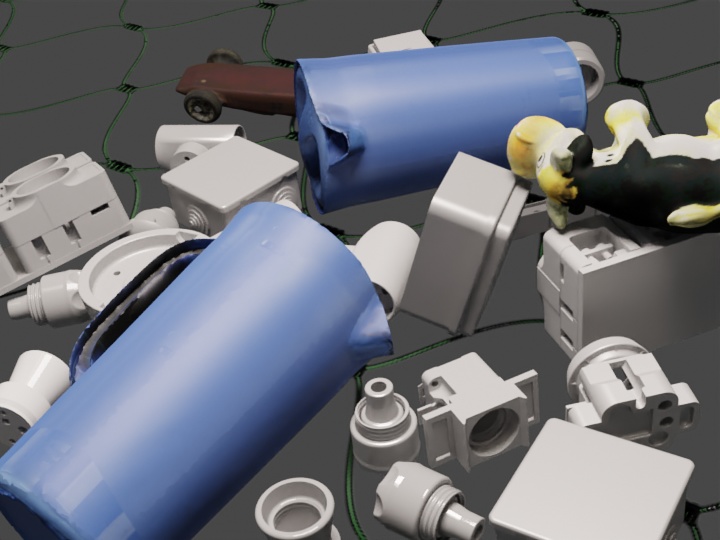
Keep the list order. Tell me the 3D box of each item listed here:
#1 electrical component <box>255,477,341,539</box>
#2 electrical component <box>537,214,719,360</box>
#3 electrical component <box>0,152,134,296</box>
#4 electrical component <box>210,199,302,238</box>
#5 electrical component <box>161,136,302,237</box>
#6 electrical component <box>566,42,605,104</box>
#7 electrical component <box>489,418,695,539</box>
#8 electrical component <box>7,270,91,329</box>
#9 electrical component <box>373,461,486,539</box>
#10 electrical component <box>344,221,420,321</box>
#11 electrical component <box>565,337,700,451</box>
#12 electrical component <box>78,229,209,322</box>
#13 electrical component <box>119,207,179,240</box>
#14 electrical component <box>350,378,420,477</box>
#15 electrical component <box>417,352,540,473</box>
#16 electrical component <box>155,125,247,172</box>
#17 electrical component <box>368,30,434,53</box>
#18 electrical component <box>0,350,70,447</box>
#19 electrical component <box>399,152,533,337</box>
[{"bbox_3d":[-0.034,0.153,0.614,0.045,0.055,0.045,-5,36,4],"label":"electrical component"},{"bbox_3d":[0.206,0.000,0.751,0.150,0.089,0.061,-17,37,-13],"label":"electrical component"},{"bbox_3d":[-0.290,-0.029,0.867,0.186,0.060,0.105,-29,24,-15],"label":"electrical component"},{"bbox_3d":[-0.072,-0.015,0.865,0.077,0.043,0.079,-31,42,-29],"label":"electrical component"},{"bbox_3d":[-0.110,-0.067,0.938,0.100,0.048,0.100,26,48,38],"label":"electrical component"},{"bbox_3d":[0.164,-0.195,1.060,0.138,0.052,0.073,-7,36,1],"label":"electrical component"},{"bbox_3d":[0.131,0.140,0.606,0.100,0.048,0.099,15,41,28],"label":"electrical component"},{"bbox_3d":[-0.243,0.025,0.842,0.062,0.043,0.043,-11,36,-2],"label":"electrical component"},{"bbox_3d":[0.043,0.140,0.628,0.062,0.043,0.043,20,44,31],"label":"electrical component"},{"bbox_3d":[0.000,0.000,0.830,0.079,0.043,0.077,5,38,18],"label":"electrical component"},{"bbox_3d":[0.164,0.079,0.677,0.078,0.058,0.057,-12,39,-5],"label":"electrical component"},{"bbox_3d":[-0.152,0.024,0.811,0.108,0.060,0.108,-5,36,4],"label":"electrical component"},{"bbox_3d":[-0.172,-0.032,0.908,0.048,0.048,0.062,-1,30,10],"label":"electrical component"},{"bbox_3d":[0.015,0.096,0.677,0.043,0.062,0.043,-5,36,4],"label":"electrical component"},{"bbox_3d":[0.073,0.089,0.695,0.081,0.042,0.063,-19,36,-16],"label":"electrical component"},{"bbox_3d":[-0.153,-0.105,1.004,0.077,0.043,0.079,2,37,13],"label":"electrical component"},{"bbox_3d":[0.050,-0.192,1.070,0.062,0.061,0.096,-14,36,-8],"label":"electrical component"},{"bbox_3d":[-0.231,0.090,0.748,0.045,0.045,0.055,4,38,17],"label":"electrical component"},{"bbox_3d":[0.076,-0.017,0.774,0.057,0.113,0.078,22,42,8],"label":"electrical component"}]
